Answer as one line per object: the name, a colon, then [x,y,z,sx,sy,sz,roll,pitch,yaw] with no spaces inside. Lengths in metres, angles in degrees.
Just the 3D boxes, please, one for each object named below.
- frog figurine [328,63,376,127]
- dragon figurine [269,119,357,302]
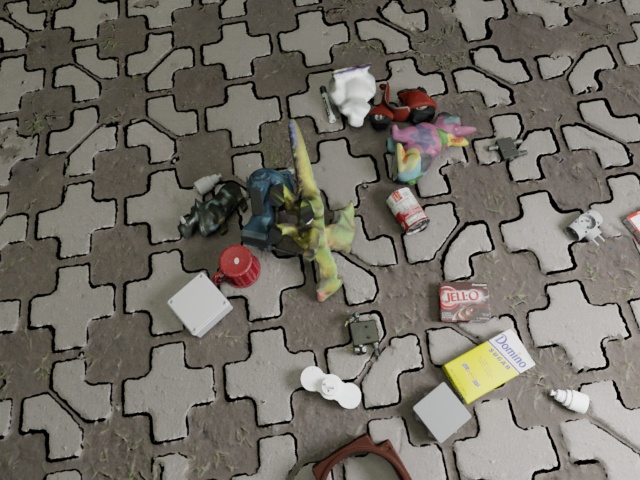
frog figurine: [0.093,-0.389,1.405,0.138,0.158,0.123,-20,16,-29]
dragon figurine: [0.004,-0.061,1.213,0.122,0.413,0.242,-2,-8,36]
